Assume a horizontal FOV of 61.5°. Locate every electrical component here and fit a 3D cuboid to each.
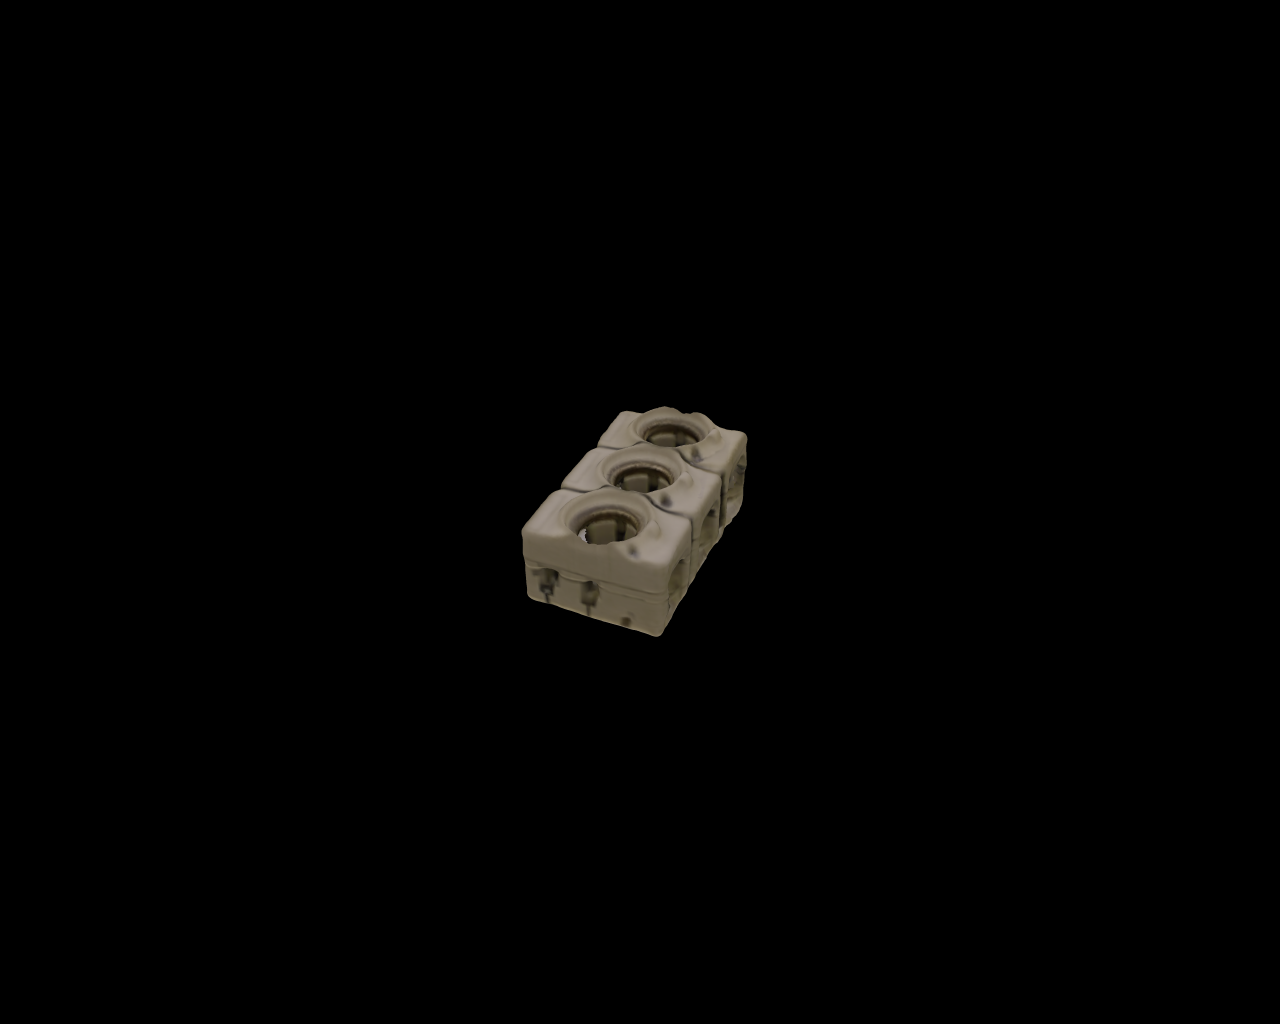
[{"bbox_3d":[0.001,-0.003,0.650,0.089,0.061,0.150,13,38,18],"label":"electrical component"}]
